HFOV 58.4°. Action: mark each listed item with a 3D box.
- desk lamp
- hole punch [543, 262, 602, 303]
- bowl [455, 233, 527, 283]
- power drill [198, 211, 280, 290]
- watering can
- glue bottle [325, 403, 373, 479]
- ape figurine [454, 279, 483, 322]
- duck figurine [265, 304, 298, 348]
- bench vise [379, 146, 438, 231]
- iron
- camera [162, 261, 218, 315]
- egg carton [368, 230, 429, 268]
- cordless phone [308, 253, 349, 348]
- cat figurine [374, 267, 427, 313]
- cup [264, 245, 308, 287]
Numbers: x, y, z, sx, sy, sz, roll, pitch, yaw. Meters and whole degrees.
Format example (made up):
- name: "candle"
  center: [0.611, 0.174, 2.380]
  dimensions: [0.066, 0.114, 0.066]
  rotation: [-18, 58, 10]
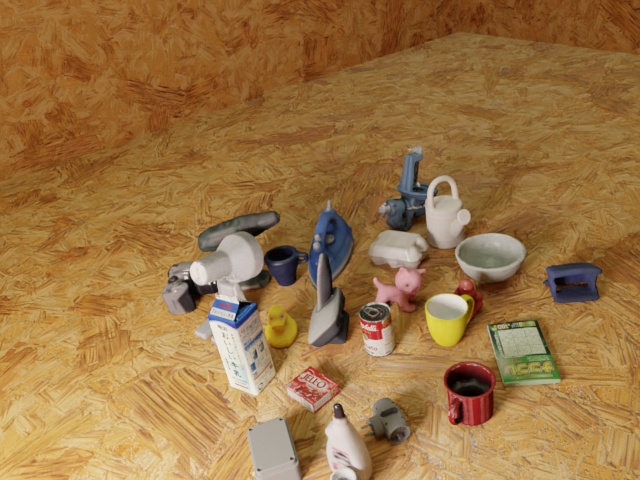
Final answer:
- name: "desk lamp"
  center: [-0.224, 0.109, 1.386]
  dimensions: [0.117, 0.214, 0.204]
  rotation: [11, 37, 33]
- name: "hole punch"
  center: [0.567, 0.080, 1.291]
  dimensions: [0.108, 0.091, 0.101]
  rotation: [-6, 31, 9]
- name: "bowl"
  center: [0.416, 0.055, 1.400]
  dimensions: [0.167, 0.075, 0.167]
  rotation: [-8, 30, 5]
- name: "power drill"
  center: [-0.198, 0.027, 1.520]
  dimensions: [0.229, 0.209, 0.075]
  rotation: [-8, 31, 6]
- name: "watering can"
  center: [0.338, -0.080, 1.534]
  dimensions: [0.172, 0.194, 0.101]
  rotation: [19, 42, 41]
- name: "glue bottle"
  center: [0.041, 0.335, 0.958]
  dimensions: [0.077, 0.173, 0.037]
  rotation: [9, 36, 31]
- name: "ape figurine"
  center: [0.328, 0.129, 1.288]
  dimensions: [0.078, 0.092, 0.076]
  rotation: [-12, 30, 0]
- name: "duck figurine"
  center: [-0.096, 0.189, 1.337]
  dimensions: [0.077, 0.086, 0.104]
  rotation: [-10, 30, 2]
- name: "bench vise"
  center: [0.260, -0.145, 1.644]
  dimensions: [0.121, 0.220, 0.208]
  rotation: [12, 38, 34]
- name: "iron"
  center: [0.014, 0.006, 1.552]
  dimensions: [0.118, 0.142, 0.258]
  rotation: [-2, 32, 15]
- name: "camera"
  center: [-0.335, 0.115, 1.526]
  dimensions: [0.136, 0.101, 0.143]
  rotation: [-6, 31, 10]
- name: "egg carton"
  center: [0.209, 0.027, 1.523]
  dimensions: [0.149, 0.069, 0.107]
  rotation: [8, 35, 29]
- name: "cordless phone"
  center: [0.008, 0.135, 1.293]
  dimensions: [0.094, 0.185, 0.147]
  rotation: [-8, 31, 7]
- name: "cat figurine"
  center: [0.188, 0.106, 1.348]
  dimensions: [0.127, 0.118, 0.067]
  rotation: [-3, 31, 14]
- name: "cup"
  center: [-0.082, 0.073, 1.517]
  dimensions: [0.117, 0.095, 0.091]
  rotation: [-5, 31, 10]
